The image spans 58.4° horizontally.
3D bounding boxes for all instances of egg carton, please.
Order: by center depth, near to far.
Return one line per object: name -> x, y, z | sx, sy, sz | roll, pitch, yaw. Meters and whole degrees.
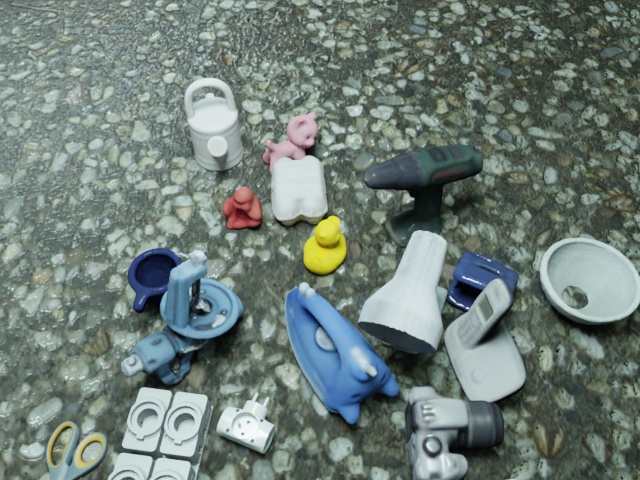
egg carton -> -0.042, -0.098, 1.112 | 0.107, 0.069, 0.150 | -4, 55, -4

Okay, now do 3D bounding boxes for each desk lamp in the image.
desk lamp -> 0.139, 0.097, 0.889 | 0.117, 0.214, 0.203 | 18, 56, 12

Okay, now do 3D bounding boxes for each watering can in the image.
watering can -> -0.206, -0.231, 1.127 | 0.101, 0.194, 0.172 | -29, 60, -19

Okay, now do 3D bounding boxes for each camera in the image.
camera -> 0.197, 0.282, 0.829 | 0.137, 0.101, 0.143 | -1, 55, -1

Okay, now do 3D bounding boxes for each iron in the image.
iron -> 0.014, 0.147, 0.896 | 0.119, 0.141, 0.257 | -29, 60, -19

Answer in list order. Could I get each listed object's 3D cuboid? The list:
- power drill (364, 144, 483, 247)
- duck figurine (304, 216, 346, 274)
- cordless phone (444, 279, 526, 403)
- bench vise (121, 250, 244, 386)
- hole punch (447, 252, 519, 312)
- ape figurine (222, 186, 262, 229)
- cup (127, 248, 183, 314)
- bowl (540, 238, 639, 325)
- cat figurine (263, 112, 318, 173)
power drill -> 0.175, -0.082, 1.019 | 0.230, 0.208, 0.075 | -22, 58, -15
duck figurine -> 0.009, 0.004, 1.031 | 0.077, 0.086, 0.105 | 20, 57, 13
cordless phone -> 0.262, 0.155, 0.867 | 0.094, 0.185, 0.147 | -13, 56, -10
bench vise -> -0.203, 0.122, 0.862 | 0.121, 0.220, 0.208 | 22, 57, 14
hole punch -> 0.281, 0.068, 0.987 | 0.108, 0.091, 0.101 | 24, 58, 15
ape figurine -> -0.142, -0.065, 1.074 | 0.077, 0.092, 0.076 | 34, 61, 21
cup -> -0.272, 0.085, 0.964 | 0.091, 0.095, 0.118 | 14, 56, 9
bowl -> 0.455, 0.082, 0.989 | 0.167, 0.075, 0.167 | 0, 55, 0
cat figurine -> -0.055, -0.204, 1.157 | 0.128, 0.118, 0.067 | -25, 59, -17
